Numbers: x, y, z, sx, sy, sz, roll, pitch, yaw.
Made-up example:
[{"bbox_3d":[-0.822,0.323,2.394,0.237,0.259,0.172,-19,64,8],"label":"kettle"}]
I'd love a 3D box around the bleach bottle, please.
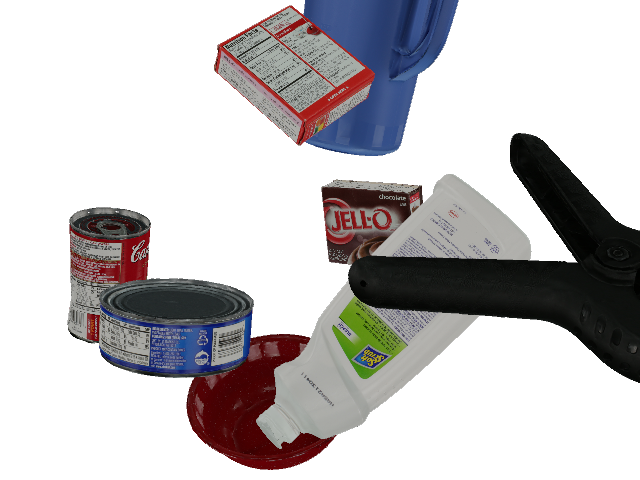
[{"bbox_3d":[0.047,0.062,0.836,0.103,0.250,0.068,42,-17,24],"label":"bleach bottle"}]

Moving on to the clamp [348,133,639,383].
[{"bbox_3d":[0.129,0.023,0.510,0.164,0.036,0.210,-31,48,-33],"label":"clamp"}]

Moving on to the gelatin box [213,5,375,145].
[{"bbox_3d":[-0.019,-0.118,0.751,0.073,0.089,0.030,-38,-20,-31],"label":"gelatin box"}]

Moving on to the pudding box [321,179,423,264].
[{"bbox_3d":[0.059,-0.018,1.181,0.114,0.090,0.039,4,22,29],"label":"pudding box"}]

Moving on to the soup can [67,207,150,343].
[{"bbox_3d":[-0.183,0.031,0.919,0.068,0.102,0.068,6,20,-2],"label":"soup can"}]

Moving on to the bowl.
[{"bbox_3d":[-0.043,0.162,1.010,0.162,0.055,0.162,-5,38,4],"label":"bowl"}]

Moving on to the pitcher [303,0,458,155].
[{"bbox_3d":[0.050,-0.204,0.992,0.145,0.243,0.149,10,16,3],"label":"pitcher"}]

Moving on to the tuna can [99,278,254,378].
[{"bbox_3d":[-0.081,0.048,0.599,0.086,0.034,0.086,4,12,-1],"label":"tuna can"}]
